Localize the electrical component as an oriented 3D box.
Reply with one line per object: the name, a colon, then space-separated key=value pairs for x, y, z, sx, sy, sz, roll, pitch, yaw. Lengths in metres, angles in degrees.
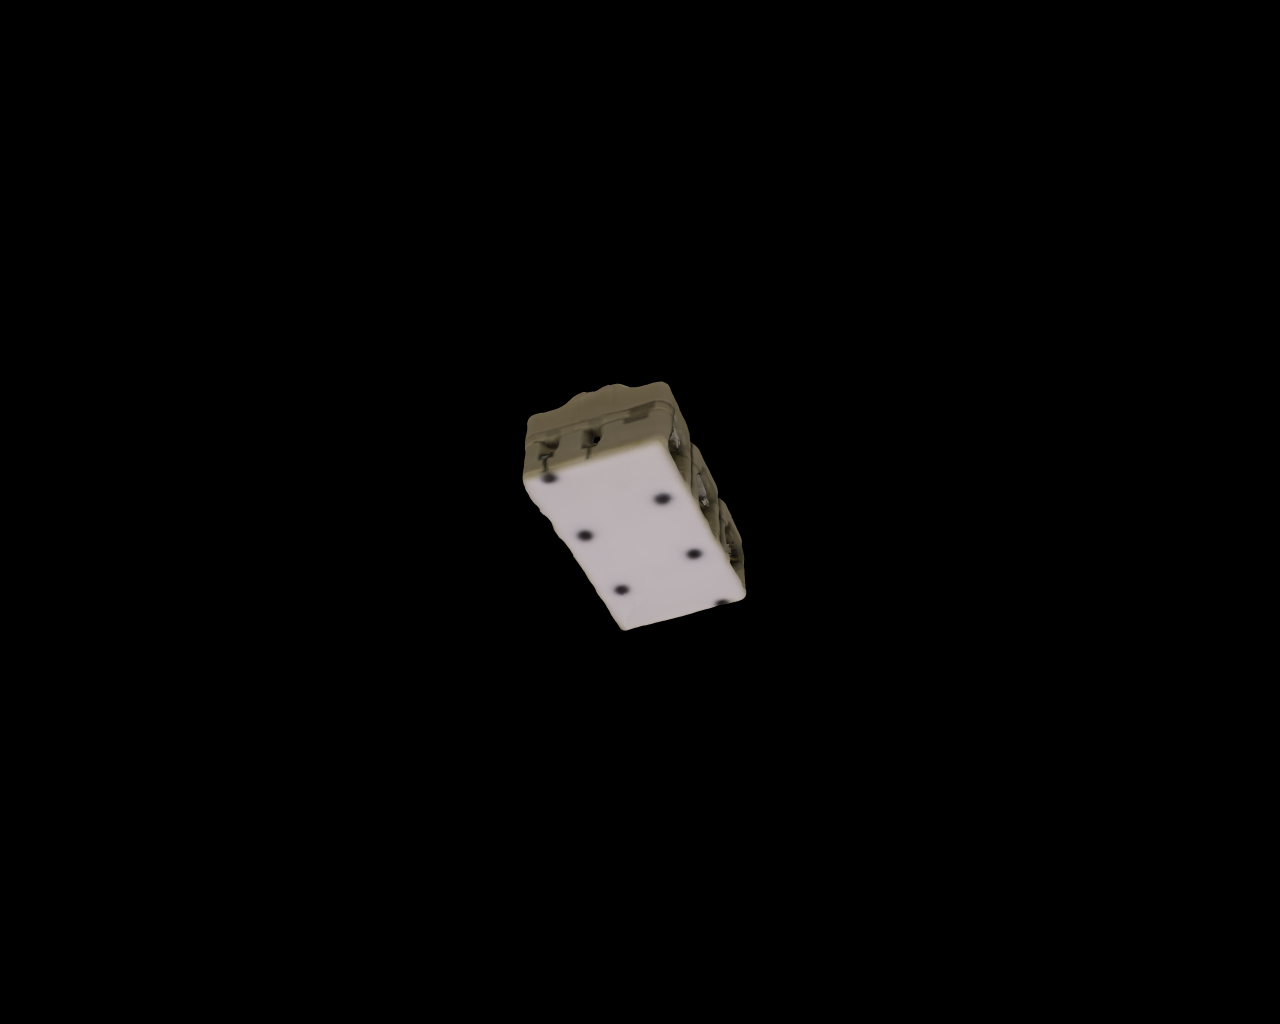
electrical component: x=0.001 y=-0.003 z=0.650 sx=0.089 sy=0.062 sz=0.150 roll=-15 pitch=-46 yaw=15
